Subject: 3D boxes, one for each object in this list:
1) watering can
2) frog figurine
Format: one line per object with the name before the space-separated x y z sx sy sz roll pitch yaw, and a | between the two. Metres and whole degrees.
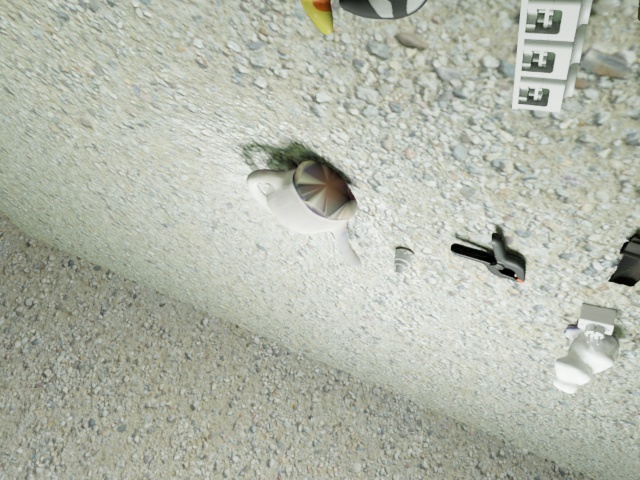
watering can | 0.003 -0.056 1.115 0.345 0.106 0.222 34 153 -19
frog figurine | 0.596 0.272 1.153 0.122 0.162 0.135 28 154 -11
